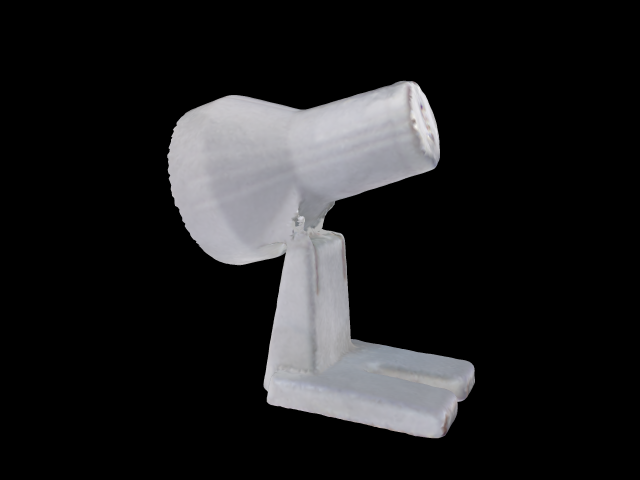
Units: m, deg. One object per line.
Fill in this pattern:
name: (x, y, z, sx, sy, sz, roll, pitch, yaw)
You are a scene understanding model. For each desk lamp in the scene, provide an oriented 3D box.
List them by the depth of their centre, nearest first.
desk lamp: (0.004, 0.001, 0.400, 0.202, 0.213, 0.118, 5, 11, 24)
